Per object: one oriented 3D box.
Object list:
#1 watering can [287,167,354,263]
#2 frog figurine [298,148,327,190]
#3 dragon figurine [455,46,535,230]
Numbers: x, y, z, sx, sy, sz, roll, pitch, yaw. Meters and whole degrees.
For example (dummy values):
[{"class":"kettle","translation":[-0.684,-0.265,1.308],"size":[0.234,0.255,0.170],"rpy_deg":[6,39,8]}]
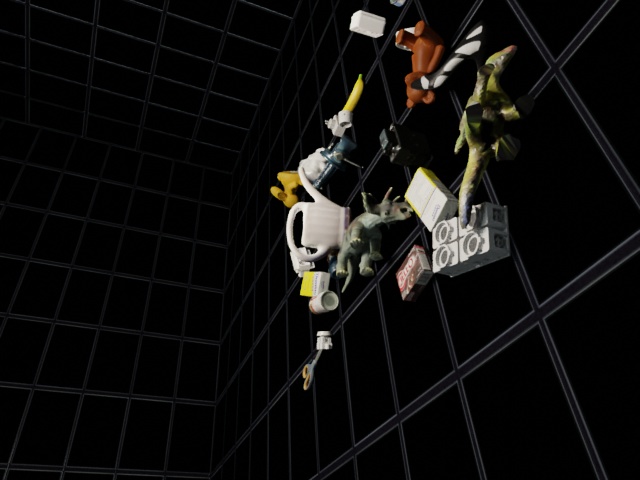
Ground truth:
[{"class":"watering can","translation":[0.005,-0.088,1.745],"size":[0.102,0.224,0.354],"rpy_deg":[103,173,-68]},{"class":"frog figurine","translation":[-0.015,-0.301,2.093],"size":[0.138,0.122,0.159],"rpy_deg":[25,93,37]},{"class":"dragon figurine","translation":[0.341,-0.228,1.103],"size":[0.243,0.122,0.409],"rpy_deg":[-46,-25,-84]}]
